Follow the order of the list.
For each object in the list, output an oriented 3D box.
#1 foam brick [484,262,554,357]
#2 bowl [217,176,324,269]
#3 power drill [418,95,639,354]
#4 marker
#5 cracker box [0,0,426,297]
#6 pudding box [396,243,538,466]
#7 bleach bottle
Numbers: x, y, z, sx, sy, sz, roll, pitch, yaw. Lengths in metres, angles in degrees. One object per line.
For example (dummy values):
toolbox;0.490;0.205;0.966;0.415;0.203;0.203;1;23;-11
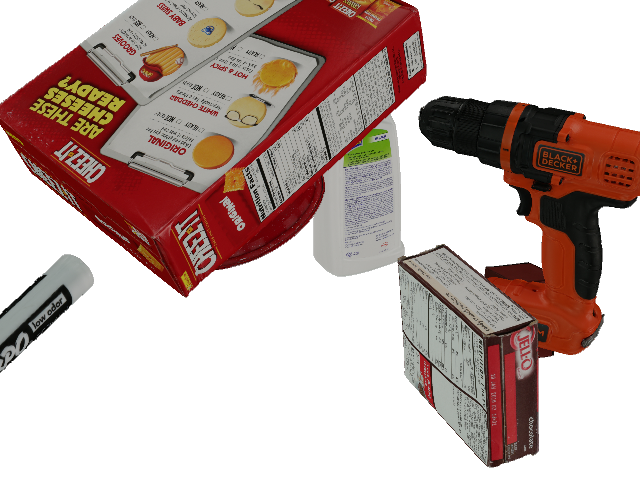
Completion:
foam brick;0.184;0.065;0.987;0.051;0.078;0.053;-6;18;-25
bowl;-0.080;-0.046;0.943;0.162;0.055;0.162;-16;37;12
power drill;0.157;-0.014;0.821;0.185;0.188;0.057;16;34;25
marker;-0.139;0.049;0.440;0.020;0.020;0.121;0;36;39
cracker box;-0.064;-0.089;0.662;0.164;0.213;0.072;35;-22;33
pudding box;0.086;0.065;0.634;0.039;0.090;0.114;-15;27;-19
bleach bottle;0.044;-0.088;1.116;0.102;0.251;0.068;-17;36;-27
